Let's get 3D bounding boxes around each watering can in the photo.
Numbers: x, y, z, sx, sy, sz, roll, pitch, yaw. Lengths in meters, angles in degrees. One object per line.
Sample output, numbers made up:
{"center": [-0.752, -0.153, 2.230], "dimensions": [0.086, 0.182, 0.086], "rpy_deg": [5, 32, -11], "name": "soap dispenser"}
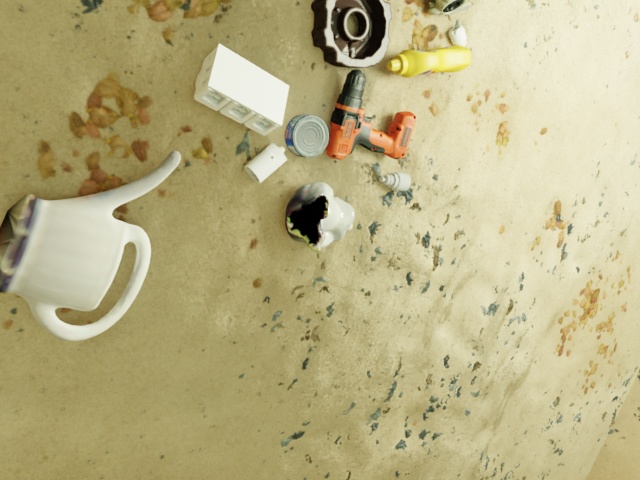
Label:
{"center": [-0.369, -0.011, 0.810], "dimensions": [0.223, 0.105, 0.348], "rpy_deg": [21, 90, -33], "name": "watering can"}

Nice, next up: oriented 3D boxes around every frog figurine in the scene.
{"center": [0.003, -0.053, 1.057], "dimensions": [0.161, 0.122, 0.136], "rpy_deg": [-28, 112, -64], "name": "frog figurine"}
